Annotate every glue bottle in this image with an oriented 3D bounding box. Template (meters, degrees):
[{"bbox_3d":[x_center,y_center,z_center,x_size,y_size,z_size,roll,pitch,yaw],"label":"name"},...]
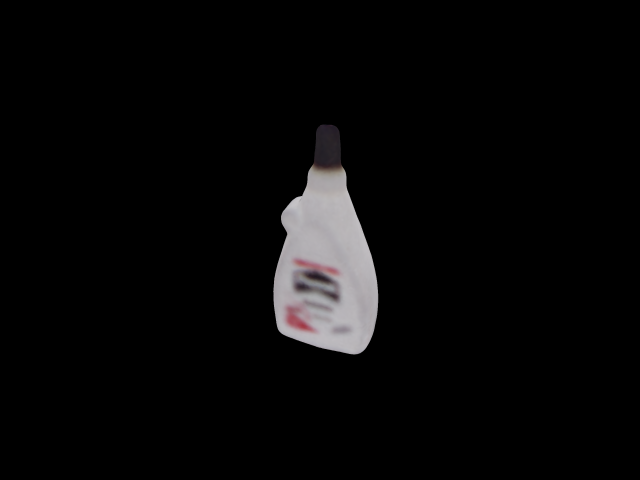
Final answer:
[{"bbox_3d":[0.004,0.001,0.400,0.078,0.173,0.037,10,34,15],"label":"glue bottle"}]
